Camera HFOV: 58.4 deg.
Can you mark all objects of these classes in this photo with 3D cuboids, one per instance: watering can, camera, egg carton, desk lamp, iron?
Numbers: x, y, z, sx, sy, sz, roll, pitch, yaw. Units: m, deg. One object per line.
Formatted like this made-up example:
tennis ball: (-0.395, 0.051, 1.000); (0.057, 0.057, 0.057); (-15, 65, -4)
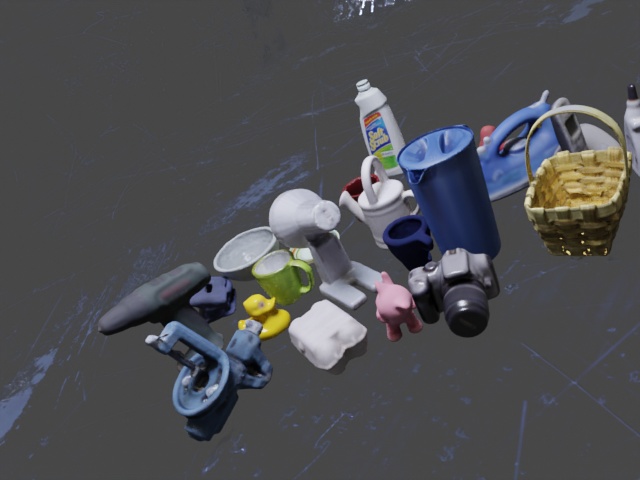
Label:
watering can: (0.122, -0.081, 1.185); (0.172, 0.194, 0.101); (-20, 30, 15)
camera: (0.215, 0.087, 0.927); (0.143, 0.101, 0.137); (-17, 30, 19)
egg carton: (0.012, 0.168, 1.001); (0.107, 0.069, 0.149); (-37, 30, -17)
desk lamp: (0.010, 0.004, 1.121); (0.118, 0.214, 0.202); (-38, 30, -19)
iron: (0.400, -0.191, 1.183); (0.258, 0.142, 0.118); (-34, 29, -11)

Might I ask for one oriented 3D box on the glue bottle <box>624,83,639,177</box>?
glue bottle: (0.566, -0.198, 1.018); (0.037, 0.173, 0.078); (-17, 30, 19)

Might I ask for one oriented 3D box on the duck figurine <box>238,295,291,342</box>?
duck figurine: (-0.120, 0.148, 1.131); (0.104, 0.086, 0.077); (-21, 29, 12)

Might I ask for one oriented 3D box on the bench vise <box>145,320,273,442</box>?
bench vise: (-0.192, 0.199, 0.968); (0.121, 0.220, 0.207); (-9, 34, 31)

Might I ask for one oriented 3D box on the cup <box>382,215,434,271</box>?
cup: (0.183, 0.016, 1.078); (0.092, 0.095, 0.117); (-37, 30, -17)

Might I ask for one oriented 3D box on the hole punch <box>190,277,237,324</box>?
hole punch: (-0.245, 0.122, 1.275); (0.101, 0.091, 0.108); (-25, 29, 5)

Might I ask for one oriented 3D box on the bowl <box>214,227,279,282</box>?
bowl: (-0.161, 0.046, 1.346); (0.167, 0.075, 0.167); (-21, 29, 12)

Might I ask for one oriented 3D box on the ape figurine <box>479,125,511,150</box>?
ape figurine: (0.388, -0.216, 1.286); (0.076, 0.092, 0.077); (-37, 30, -18)

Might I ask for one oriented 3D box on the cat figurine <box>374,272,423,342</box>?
cat figurine: (0.124, 0.103, 0.962); (0.067, 0.118, 0.127); (-22, 29, 10)

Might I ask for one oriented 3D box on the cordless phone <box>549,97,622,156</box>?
cordless phone: (0.488, -0.196, 1.070); (0.093, 0.185, 0.148); (6, 43, 45)

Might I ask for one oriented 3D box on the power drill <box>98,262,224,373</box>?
power drill: (-0.287, 0.162, 1.121); (0.075, 0.209, 0.230); (7, 44, 46)
